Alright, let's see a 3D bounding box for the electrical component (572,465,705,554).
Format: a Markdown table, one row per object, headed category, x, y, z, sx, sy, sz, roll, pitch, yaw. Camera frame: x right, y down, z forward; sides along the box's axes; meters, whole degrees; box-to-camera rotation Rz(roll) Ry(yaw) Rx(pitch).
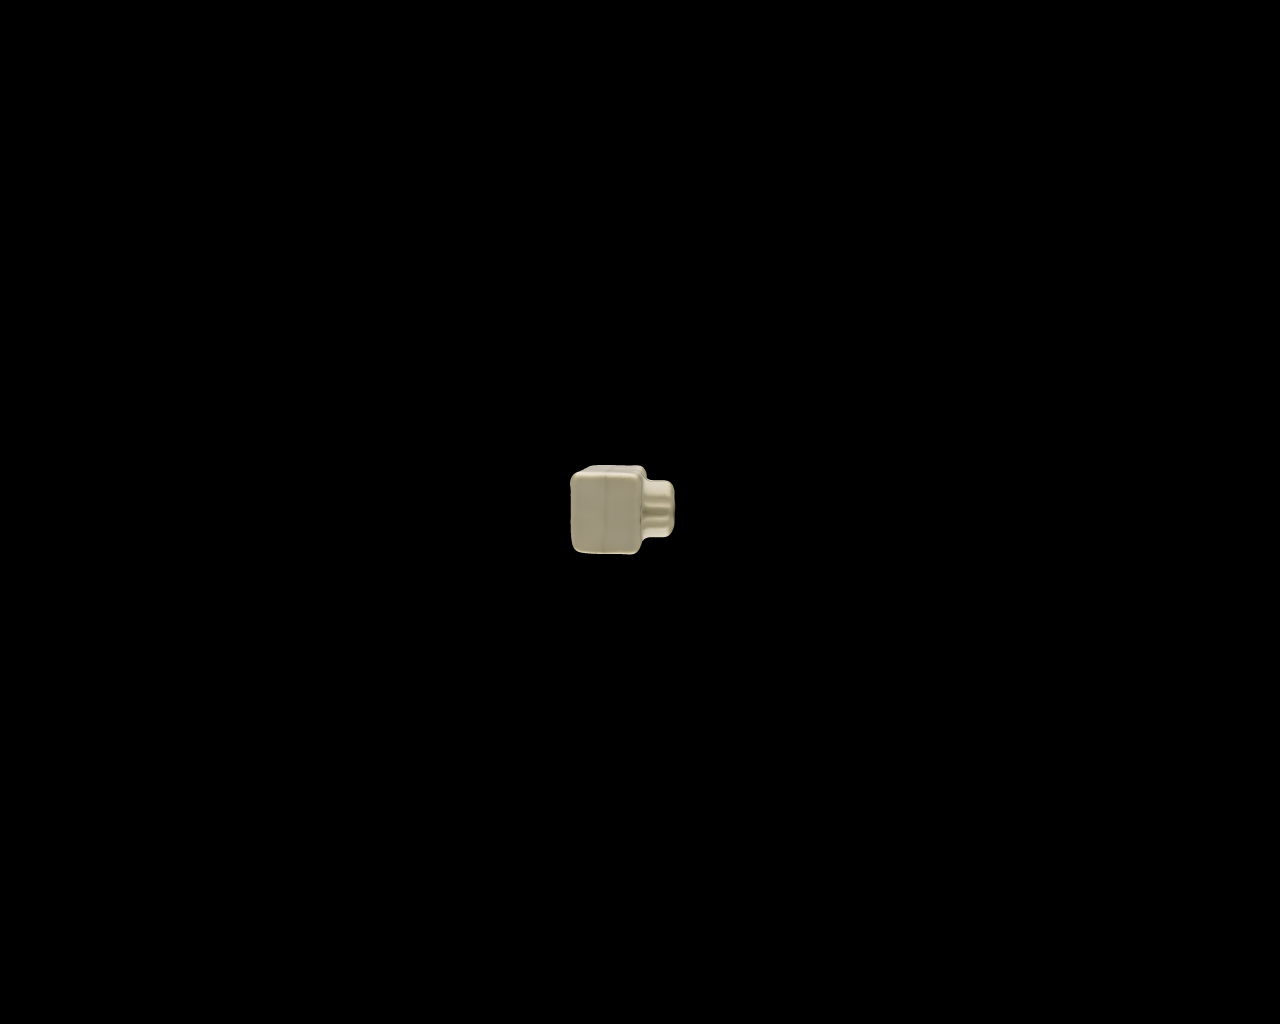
| category | x | y | z | sx | sy | sz | roll | pitch | yaw |
| --- | --- | --- | --- | --- | --- | --- | --- | --- | --- |
| electrical component | 0.001 | -0.003 | 0.650 | 0.077 | 0.047 | 0.066 | 0 | 7 | 4 |
